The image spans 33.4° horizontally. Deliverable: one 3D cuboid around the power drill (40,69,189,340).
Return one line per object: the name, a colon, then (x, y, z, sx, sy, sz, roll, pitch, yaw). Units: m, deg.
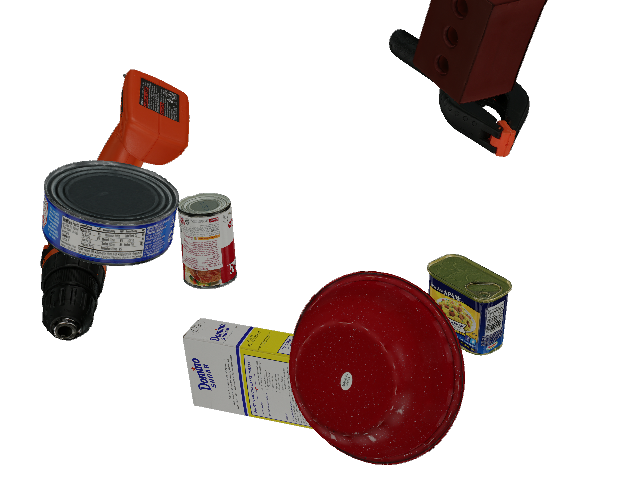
power drill: (-0.173, -0.032, 0.868, 0.057, 0.188, 0.184, 24, 29, -24)

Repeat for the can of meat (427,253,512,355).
can of meat: (0.172, 0.077, 1.257, 0.057, 0.084, 0.102, -23, 38, -34)

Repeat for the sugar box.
sugar box: (-0.050, 0.138, 1.092, 0.176, 0.093, 0.048, 10, 33, 22)

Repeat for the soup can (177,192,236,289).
soup can: (-0.141, 0.000, 1.326, 0.068, 0.102, 0.068, -2, 26, 1)

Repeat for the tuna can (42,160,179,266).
tuna can: (-0.136, -0.018, 0.689, 0.086, 0.034, 0.086, 9, 28, -5)

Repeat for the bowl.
bowl: (0.032, 0.107, 0.860, 0.162, 0.162, 0.055, 0, 4, 30)

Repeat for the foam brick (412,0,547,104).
foam brick: (0.102, -0.137, 0.691, 0.051, 0.078, 0.053, -20, 52, -32)

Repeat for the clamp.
clamp: (0.128, -0.142, 0.957, 0.120, 0.039, 0.171, -4, 44, -2)
